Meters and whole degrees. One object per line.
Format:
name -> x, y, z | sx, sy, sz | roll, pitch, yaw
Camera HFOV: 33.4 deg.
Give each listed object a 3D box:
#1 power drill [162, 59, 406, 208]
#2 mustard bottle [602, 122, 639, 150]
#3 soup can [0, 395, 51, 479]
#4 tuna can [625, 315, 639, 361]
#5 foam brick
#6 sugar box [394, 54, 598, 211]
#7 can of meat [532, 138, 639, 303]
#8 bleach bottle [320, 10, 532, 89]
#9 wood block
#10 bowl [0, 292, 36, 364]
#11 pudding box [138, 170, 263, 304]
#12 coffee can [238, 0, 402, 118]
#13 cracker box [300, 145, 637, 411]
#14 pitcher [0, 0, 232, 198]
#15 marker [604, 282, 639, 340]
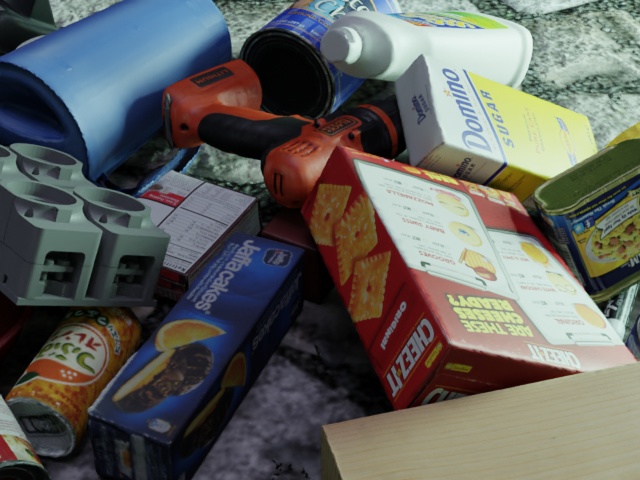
power drill -> -0.021, -0.097, 0.870 | 0.188, 0.057, 0.184 | 21, 35, 36
mustard bottle -> 0.312, -0.026, 0.845 | 0.096, 0.058, 0.192 | -29, 46, -14
soup can -> -0.211, 0.122, 0.629 | 0.068, 0.068, 0.102 | -24, 49, -27
tuna can -> 0.250, 0.082, 0.723 | 0.086, 0.034, 0.086 | 6, 40, -6
foam brick -> -0.005, 0.001, 0.819 | 0.051, 0.053, 0.078 | 17, 40, 20
sugar box -> 0.146, -0.078, 0.847 | 0.176, 0.048, 0.093 | 16, 49, -31
can of meat -> 0.216, -0.016, 0.787 | 0.102, 0.084, 0.057 | -29, 25, -2
bleach bottle -> 0.090, -0.170, 0.950 | 0.103, 0.068, 0.250 | 25, 22, 30
wood block -> 0.112, 0.146, 0.608 | 0.206, 0.090, 0.091 | -10, 40, -12
bowl -> -0.273, 0.060, 0.740 | 0.162, 0.055, 0.162 | 0, 39, 0
pudding box -> -0.110, -0.003, 0.835 | 0.090, 0.039, 0.113 | 19, 44, 21
coffee can -> 0.003, -0.181, 1.006 | 0.103, 0.103, 0.140 | 20, 43, 23
cracker box -> 0.095, 0.035, 0.719 | 0.164, 0.072, 0.214 | 13, 32, -28
pitcher -> -0.176, -0.131, 0.938 | 0.145, 0.149, 0.242 | 6, 33, 31
marker -> 0.218, 0.053, 0.781 | 0.020, 0.020, 0.121 | 15, 41, 17
